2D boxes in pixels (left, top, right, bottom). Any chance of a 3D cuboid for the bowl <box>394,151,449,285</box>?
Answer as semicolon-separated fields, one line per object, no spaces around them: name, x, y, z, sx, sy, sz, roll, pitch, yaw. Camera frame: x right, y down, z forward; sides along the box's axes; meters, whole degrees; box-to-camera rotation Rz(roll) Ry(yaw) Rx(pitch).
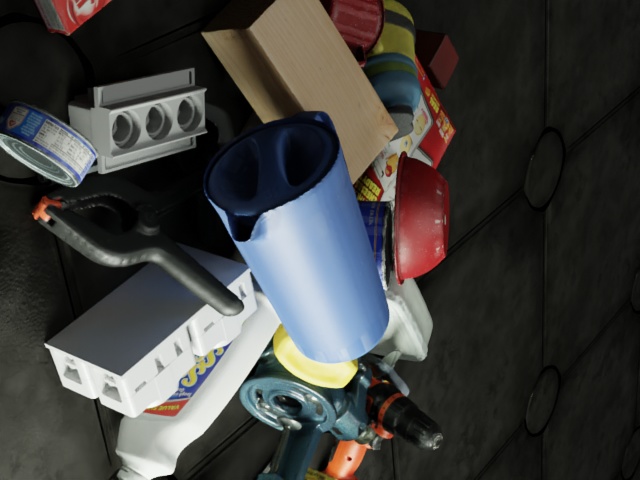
bowl;0.123;-0.025;1.271;0.162;0.055;0.162;2;90;-79

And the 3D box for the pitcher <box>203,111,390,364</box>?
pitcher;-0.007;0.001;1.058;0.149;0.145;0.242;-29;131;-7

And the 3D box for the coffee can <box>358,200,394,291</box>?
coffee can;0.010;0.005;1.204;0.102;0.140;0.103;2;90;-80

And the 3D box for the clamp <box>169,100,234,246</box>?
clamp;-0.106;-0.090;1.118;0.120;0.039;0.171;-46;137;-34

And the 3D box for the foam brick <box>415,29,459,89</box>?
foam brick;0.128;-0.232;1.358;0.051;0.078;0.053;-61;143;-16

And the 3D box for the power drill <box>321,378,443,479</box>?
power drill;0.070;0.280;1.407;0.057;0.185;0.188;1;112;-44

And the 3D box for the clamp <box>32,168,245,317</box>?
clamp;-0.165;-0.022;1.012;0.209;0.036;0.164;17;53;-28

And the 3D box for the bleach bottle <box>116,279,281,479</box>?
bleach bottle;-0.133;0.154;1.123;0.250;0.103;0.068;-61;152;-20

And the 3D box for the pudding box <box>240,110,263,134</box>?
pudding box;-0.033;-0.134;1.204;0.090;0.039;0.113;48;63;-48

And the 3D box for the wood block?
wood block;-0.019;-0.165;1.118;0.090;0.090;0.206;-51;124;-23

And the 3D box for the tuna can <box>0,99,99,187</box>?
tuna can;-0.233;-0.081;0.903;0.033;0.086;0.086;-61;144;-15

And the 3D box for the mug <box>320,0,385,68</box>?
mug;0.015;-0.238;1.175;0.081;0.093;0.117;2;62;-50

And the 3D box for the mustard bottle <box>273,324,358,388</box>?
mustard bottle;-0.008;0.088;1.246;0.096;0.191;0.058;27;114;-17

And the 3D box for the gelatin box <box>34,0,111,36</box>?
gelatin box;-0.216;-0.232;0.915;0.073;0.030;0.089;-49;138;-31

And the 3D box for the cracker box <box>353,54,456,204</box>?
cracker box;0.075;-0.107;1.341;0.213;0.072;0.164;-61;143;-17

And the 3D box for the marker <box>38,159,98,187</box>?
marker;-0.212;-0.072;0.994;0.120;0.020;0.020;-25;123;-48

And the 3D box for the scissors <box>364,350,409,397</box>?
scissors;0.099;0.175;1.393;0.096;0.202;0.016;43;75;-8
